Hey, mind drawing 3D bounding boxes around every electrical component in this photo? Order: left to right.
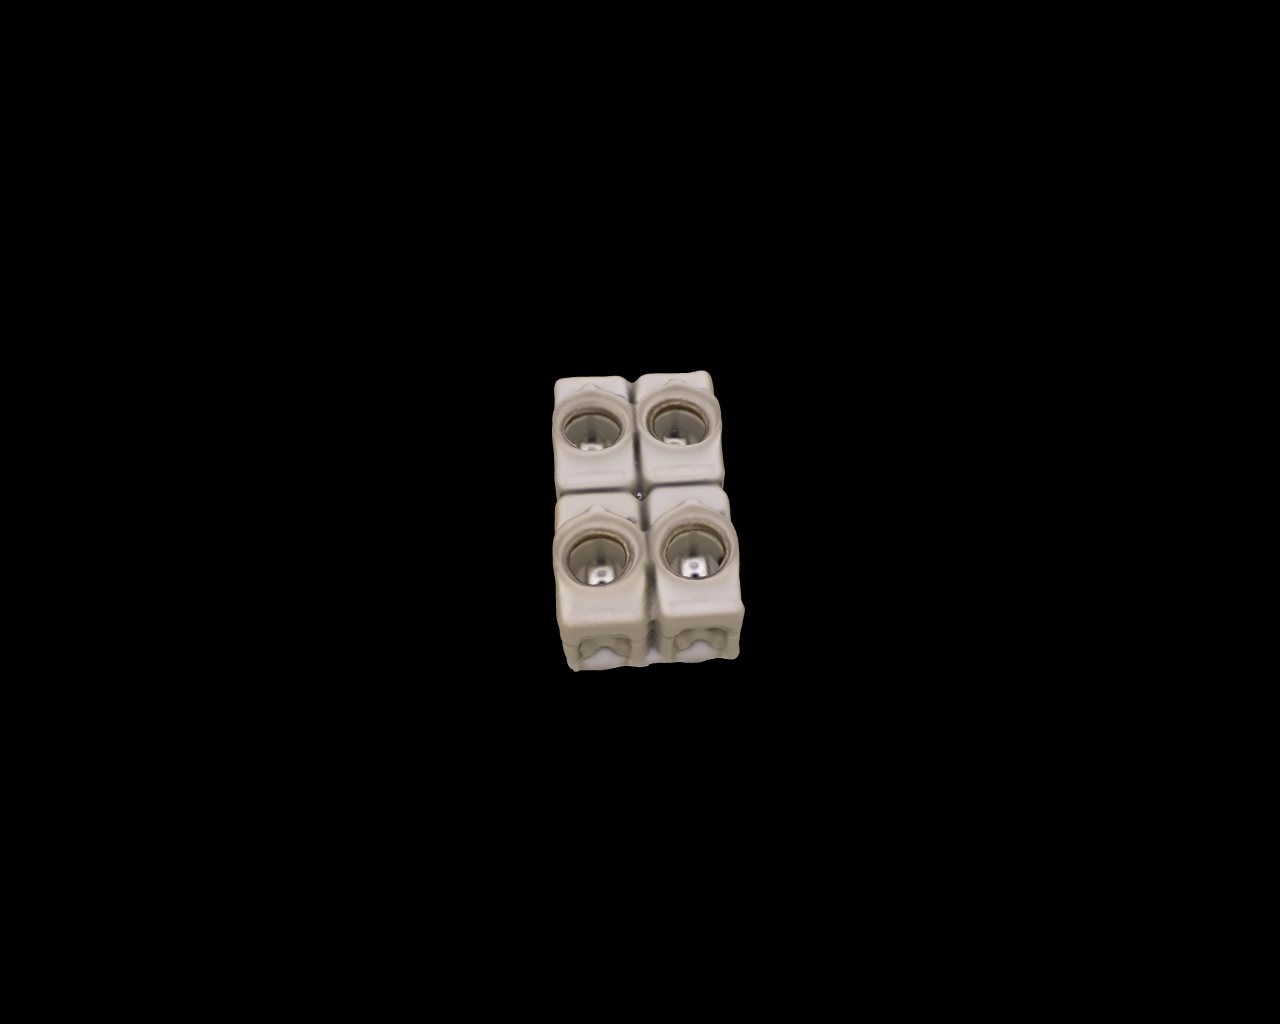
[{"bbox_3d":[0.001,-0.003,0.650,0.105,0.186,0.060,-3,-36,-2],"label":"electrical component"}]
